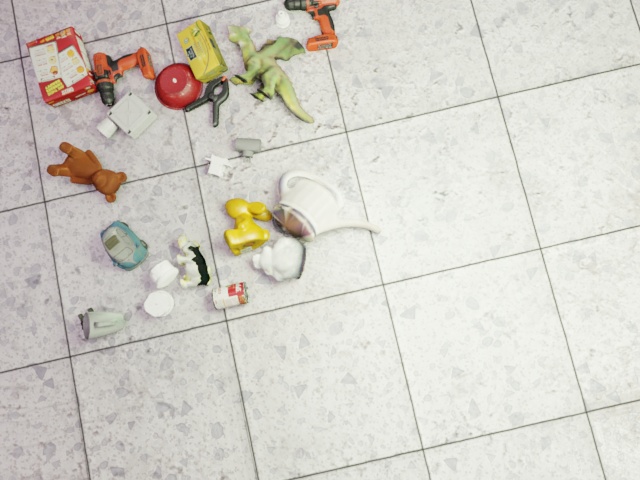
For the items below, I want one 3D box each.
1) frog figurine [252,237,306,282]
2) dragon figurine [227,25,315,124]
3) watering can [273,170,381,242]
[{"bbox_3d":[-0.124,0.055,1.561,0.159,0.124,0.136,7,104,-9],"label":"frog figurine"},{"bbox_3d":[-0.138,-0.553,1.644,0.411,0.121,0.245,32,78,4],"label":"dragon figurine"},{"bbox_3d":[0.005,-0.078,1.559,0.349,0.102,0.228,37,56,7],"label":"watering can"}]
